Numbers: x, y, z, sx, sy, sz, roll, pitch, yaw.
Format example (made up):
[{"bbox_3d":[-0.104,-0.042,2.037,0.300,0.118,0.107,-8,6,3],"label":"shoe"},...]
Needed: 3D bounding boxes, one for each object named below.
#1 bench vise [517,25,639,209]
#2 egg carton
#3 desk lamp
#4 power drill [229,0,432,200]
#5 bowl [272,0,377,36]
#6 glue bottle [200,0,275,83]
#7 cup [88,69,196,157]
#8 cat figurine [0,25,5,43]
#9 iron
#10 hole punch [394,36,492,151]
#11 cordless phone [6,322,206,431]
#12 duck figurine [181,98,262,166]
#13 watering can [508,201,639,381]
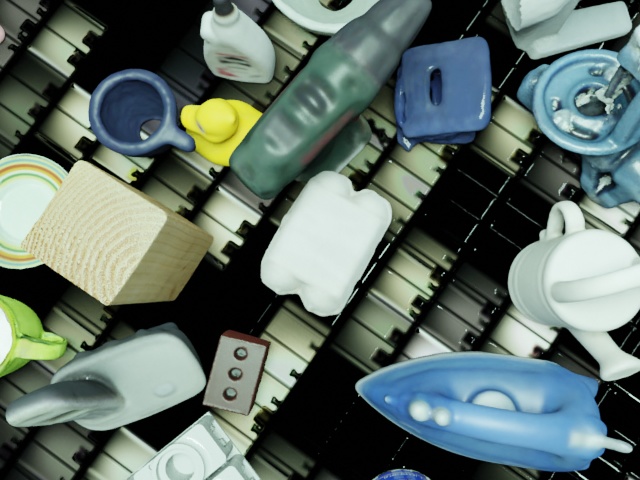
[{"bbox_3d":[0.311,-0.124,0.568,0.207,0.219,0.121,32,86,3],"label":"bench vise"},{"bbox_3d":[0.006,0.002,0.633,0.107,0.069,0.150,28,86,2],"label":"egg carton"},{"bbox_3d":[0.255,-0.278,0.584,0.203,0.213,0.118,-16,85,-1],"label":"desk lamp"},{"bbox_3d":[0.010,-0.129,0.574,0.075,0.208,0.230,44,87,4],"label":"power drill"},{"bbox_3d":[0.017,-0.303,0.656,0.167,0.074,0.167,0,85,0],"label":"bowl"},{"bbox_3d":[-0.091,-0.213,0.599,0.078,0.173,0.037,5,85,1],"label":"glue bottle"},{"bbox_3d":[-0.181,-0.123,0.630,0.117,0.095,0.092,29,86,3],"label":"cup"},{"bbox_3d":[-0.413,-0.260,0.630,0.067,0.117,0.128,-28,86,-2],"label":"cat figurine"},{"bbox_3d":[0.167,0.178,0.582,0.258,0.141,0.119,7,85,1],"label":"iron"},{"bbox_3d":[0.133,-0.161,0.636,0.101,0.091,0.109,0,85,0],"label":"hole punch"},{"bbox_3d":[-0.202,0.143,0.563,0.147,0.185,0.094,-24,85,-2],"label":"cordless phone"},{"bbox_3d":[-0.104,-0.126,0.635,0.104,0.086,0.077,10,85,1],"label":"duck figurine"},{"bbox_3d":[0.270,0.047,0.566,0.101,0.194,0.173,-36,86,-3],"label":"watering can"}]
